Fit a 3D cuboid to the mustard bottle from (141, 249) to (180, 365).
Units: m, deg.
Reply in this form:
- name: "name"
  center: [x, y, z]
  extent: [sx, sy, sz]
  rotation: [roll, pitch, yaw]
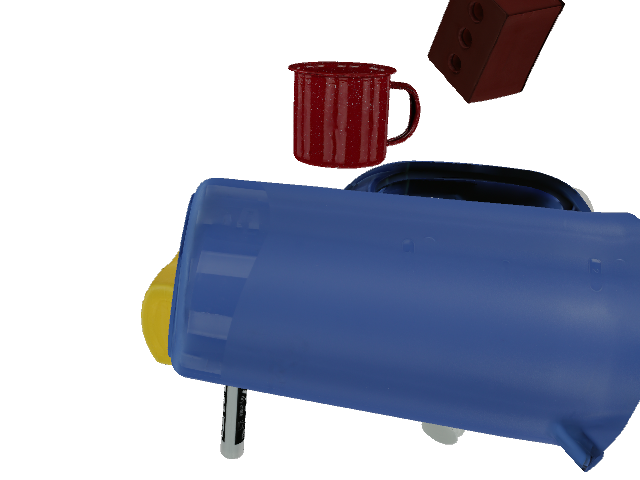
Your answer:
- name: "mustard bottle"
  center: [-0.119, 0.038, 1.088]
  extent: [0.058, 0.096, 0.191]
  rotation: [7, 31, 14]

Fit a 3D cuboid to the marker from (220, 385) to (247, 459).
- name: "marker"
  center: [-0.066, 0.118, 0.825]
  extent: [0.020, 0.121, 0.020]
  rotation: [4, 31, -3]

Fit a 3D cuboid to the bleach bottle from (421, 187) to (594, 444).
- name: "bleach bottle"
  center: [0.138, 0.056, 0.863]
  extent: [0.103, 0.068, 0.250]
  rotation: [6, 46, 35]

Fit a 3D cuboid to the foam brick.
- name: "foam brick"
  center: [0.115, -0.139, 0.712]
  extent: [0.051, 0.053, 0.078]
  rotation: [-18, -33, -29]

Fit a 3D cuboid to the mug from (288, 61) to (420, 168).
- name: "mug"
  center: [0.029, -0.109, 0.926]
  extent: [0.117, 0.081, 0.093]
  rotation: [-2, 16, -13]

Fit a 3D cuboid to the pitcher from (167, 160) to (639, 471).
- name: "pitcher"
  center: [0.046, 0.027, 0.582]
  extent: [0.242, 0.145, 0.149]
  rotation: [8, 7, -3]
